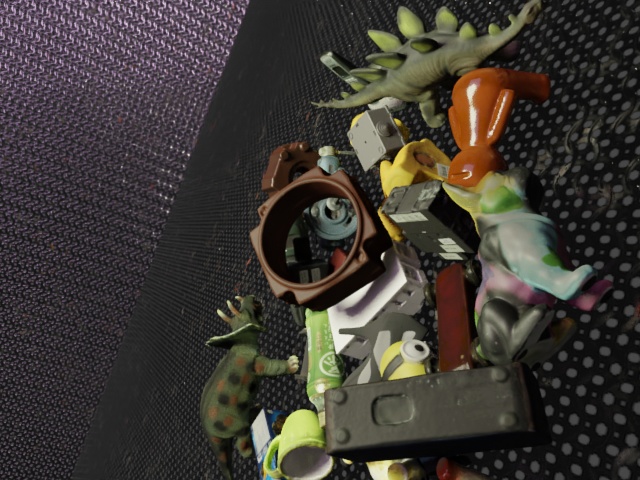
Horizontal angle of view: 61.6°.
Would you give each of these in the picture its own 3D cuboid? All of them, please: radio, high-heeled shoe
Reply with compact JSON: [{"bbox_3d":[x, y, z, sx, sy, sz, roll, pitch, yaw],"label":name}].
[{"bbox_3d":[0.123,0.193,0.588,0.230,0.131,0.073,-15,59,19],"label":"radio"},{"bbox_3d":[0.095,0.233,0.826,0.145,0.086,0.248,1,94,20],"label":"high-heeled shoe"}]

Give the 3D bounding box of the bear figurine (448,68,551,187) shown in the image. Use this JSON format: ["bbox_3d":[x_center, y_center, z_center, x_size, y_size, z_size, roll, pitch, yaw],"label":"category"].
[{"bbox_3d":[0.247,-0.140,0.770,0.120,0.132,0.195,-11,78,61],"label":"bear figurine"}]

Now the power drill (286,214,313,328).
[{"bbox_3d":[-0.053,0.044,1.112,0.207,0.086,0.231,-77,-22,-77],"label":"power drill"}]

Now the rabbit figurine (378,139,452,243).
[{"bbox_3d":[0.140,-0.076,0.898,0.162,0.122,0.173,-96,19,-48],"label":"rabbit figurine"}]

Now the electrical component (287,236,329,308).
[{"bbox_3d":[-0.022,0.056,0.963,0.048,0.075,0.119,-149,55,-72],"label":"electrical component"}]

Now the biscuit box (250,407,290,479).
[{"bbox_3d":[-0.072,0.400,0.976,0.059,0.063,0.203,-58,28,17],"label":"biscuit box"}]

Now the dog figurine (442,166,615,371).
[{"bbox_3d":[0.214,0.020,0.630,0.191,0.108,0.219,-54,45,20],"label":"dog figurine"}]

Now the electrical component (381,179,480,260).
[{"bbox_3d":[0.170,-0.025,0.766,0.058,0.134,0.115,-58,25,-15],"label":"electrical component"}]

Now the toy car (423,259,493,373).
[{"bbox_3d":[0.184,0.110,0.709,0.089,0.053,0.202,-32,29,30],"label":"toy car"}]

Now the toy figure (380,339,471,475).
[{"bbox_3d":[0.132,0.215,0.709,0.089,0.082,0.180,-28,51,21],"label":"toy figure"}]

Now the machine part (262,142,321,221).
[{"bbox_3d":[-0.043,-0.132,1.213,0.056,0.179,0.179,-2,69,58],"label":"machine part"}]

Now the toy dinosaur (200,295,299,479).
[{"bbox_3d":[-0.175,0.312,1.091,0.131,0.192,0.404,-2,67,64],"label":"toy dinosaur"}]

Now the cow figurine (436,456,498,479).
[{"bbox_3d":[0.192,0.299,0.523,0.195,0.127,0.085,-168,99,-78],"label":"cow figurine"}]

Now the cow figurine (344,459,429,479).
[{"bbox_3d":[0.111,0.310,0.692,0.068,0.098,0.168,-56,47,14],"label":"cow figurine"}]

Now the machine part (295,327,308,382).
[{"bbox_3d":[-0.013,0.207,1.043,0.084,0.039,0.139,-23,48,44],"label":"machine part"}]

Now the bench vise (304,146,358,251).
[{"bbox_3d":[0.031,-0.096,1.064,0.240,0.129,0.223,119,161,-81],"label":"bench vise"}]

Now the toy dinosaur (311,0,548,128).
[{"bbox_3d":[0.163,-0.289,0.917,0.471,0.198,0.105,-20,50,54],"label":"toy dinosaur"}]

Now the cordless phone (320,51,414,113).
[{"bbox_3d":[0.099,-0.337,1.086,0.147,0.184,0.088,15,79,64],"label":"cordless phone"}]

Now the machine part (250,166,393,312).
[{"bbox_3d":[-0.002,-0.003,0.872,0.201,0.087,0.201,-34,62,15],"label":"machine part"}]
